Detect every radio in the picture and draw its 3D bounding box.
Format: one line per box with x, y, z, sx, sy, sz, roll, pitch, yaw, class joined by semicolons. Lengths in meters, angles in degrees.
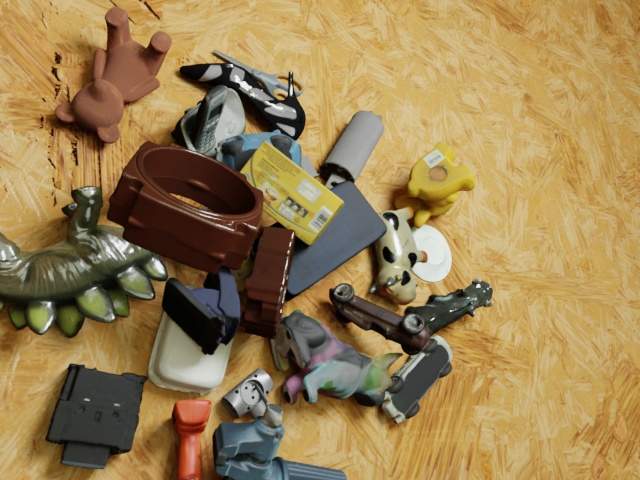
-0.002;-0.003;0.993;0.229;0.073;0.131;-33;88;-22;radio

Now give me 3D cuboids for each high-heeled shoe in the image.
-0.150;-0.268;1.062;0.249;0.086;0.145;2;102;-8;high-heeled shoe

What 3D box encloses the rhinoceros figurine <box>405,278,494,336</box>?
0.266;0.133;1.089;0.190;0.112;0.073;-21;80;-25;rhinoceros figurine

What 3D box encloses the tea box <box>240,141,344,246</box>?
-0.053;-0.077;0.910;0.170;0.068;0.098;40;93;3;tea box

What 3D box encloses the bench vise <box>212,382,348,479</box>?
-0.054;0.354;0.803;0.240;0.129;0.223;18;87;-18;bench vise

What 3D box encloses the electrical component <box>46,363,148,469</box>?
-0.317;0.250;0.761;0.115;0.058;0.134;15;64;-21;electrical component

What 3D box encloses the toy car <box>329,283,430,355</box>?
0.100;0.144;0.962;0.202;0.089;0.053;22;60;21;toy car

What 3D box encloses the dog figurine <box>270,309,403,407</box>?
0.036;0.206;0.944;0.219;0.108;0.191;-5;71;-34;dog figurine

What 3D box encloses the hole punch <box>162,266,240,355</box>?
-0.160;0.096;0.792;0.116;0.142;0.092;46;52;9;hole punch

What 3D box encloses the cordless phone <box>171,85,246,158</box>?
-0.179;-0.228;0.943;0.089;0.184;0.146;45;57;-1;cordless phone

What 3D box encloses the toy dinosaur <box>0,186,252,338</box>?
-0.340;0.029;0.797;0.471;0.105;0.198;-20;88;-19;toy dinosaur

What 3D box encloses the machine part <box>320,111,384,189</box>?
0.069;-0.190;1.127;0.079;0.079;0.243;37;60;-11;machine part

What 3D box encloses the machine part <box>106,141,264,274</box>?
-0.186;-0.054;0.779;0.201;0.087;0.201;22;26;-13;machine part

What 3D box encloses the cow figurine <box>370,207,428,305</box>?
0.149;0.035;1.080;0.127;0.085;0.195;-6;77;-36;cow figurine

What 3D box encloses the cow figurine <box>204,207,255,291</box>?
-0.142;0.001;0.928;0.068;0.098;0.167;-11;77;-38;cow figurine

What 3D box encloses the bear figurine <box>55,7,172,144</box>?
-0.349;-0.271;0.904;0.120;0.132;0.196;29;54;-9;bear figurine

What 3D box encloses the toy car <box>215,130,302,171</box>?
-0.122;-0.150;0.996;0.162;0.103;0.109;-3;117;-20;toy car

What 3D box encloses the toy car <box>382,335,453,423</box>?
0.185;0.263;1.030;0.202;0.056;0.073;-38;98;-32;toy car

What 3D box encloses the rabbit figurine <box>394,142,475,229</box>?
0.249;-0.096;1.153;0.162;0.173;0.122;-44;66;-1;rabbit figurine

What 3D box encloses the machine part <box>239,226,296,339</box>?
-0.078;0.066;0.836;0.056;0.179;0.179;11;65;0;machine part
